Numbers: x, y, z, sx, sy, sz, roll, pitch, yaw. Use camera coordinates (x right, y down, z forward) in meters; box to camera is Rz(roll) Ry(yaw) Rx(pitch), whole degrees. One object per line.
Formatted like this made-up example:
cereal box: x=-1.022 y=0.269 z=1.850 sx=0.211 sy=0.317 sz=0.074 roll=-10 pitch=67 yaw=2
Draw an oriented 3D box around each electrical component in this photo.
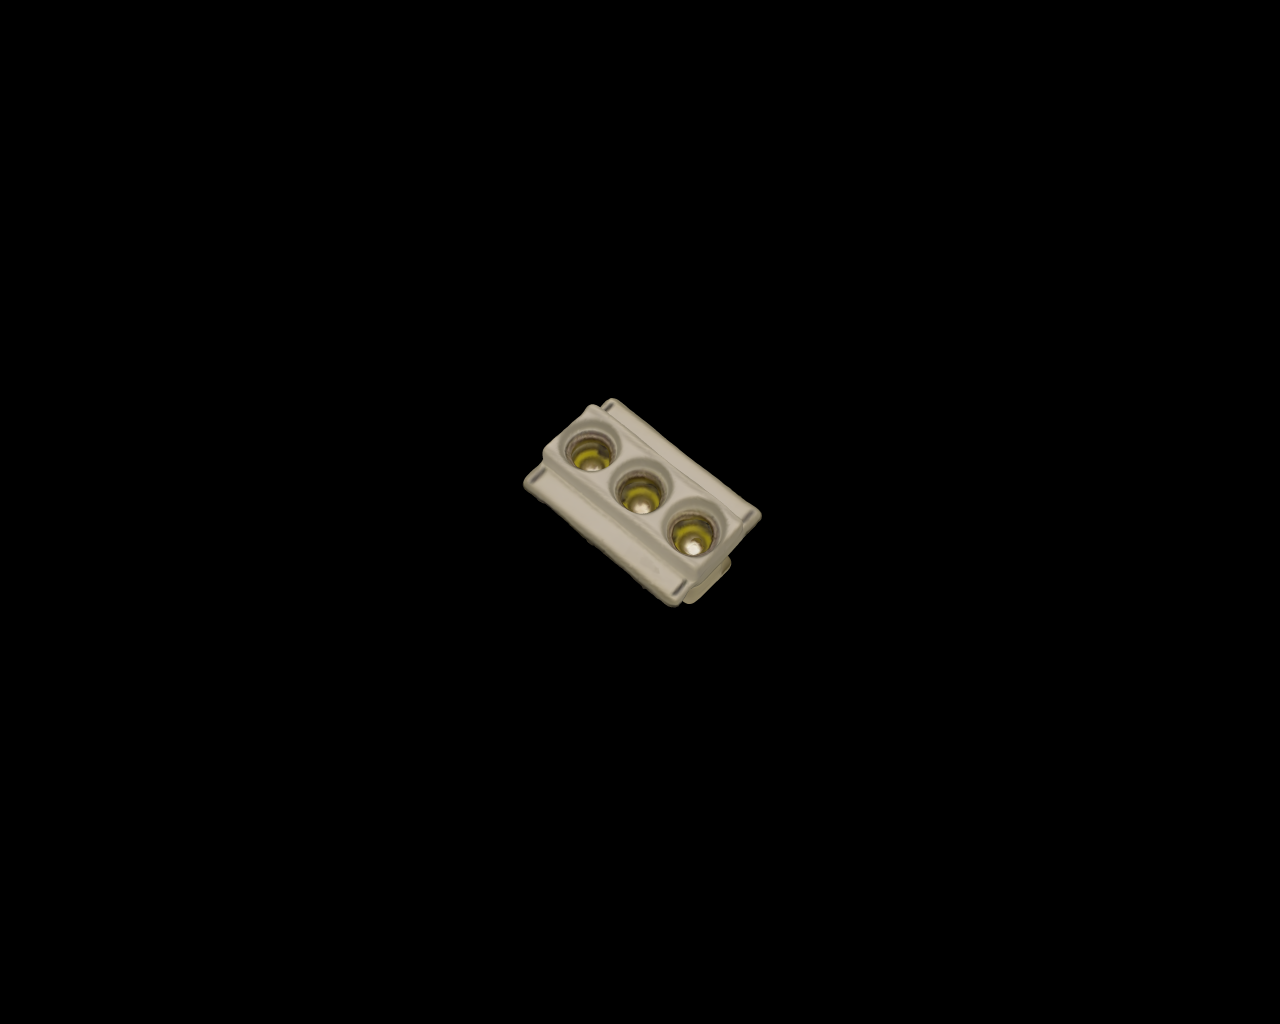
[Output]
electrical component: x=0.001 y=-0.003 z=0.650 sx=0.121 sy=0.079 sz=0.063 roll=38 pitch=-21 yaw=18
